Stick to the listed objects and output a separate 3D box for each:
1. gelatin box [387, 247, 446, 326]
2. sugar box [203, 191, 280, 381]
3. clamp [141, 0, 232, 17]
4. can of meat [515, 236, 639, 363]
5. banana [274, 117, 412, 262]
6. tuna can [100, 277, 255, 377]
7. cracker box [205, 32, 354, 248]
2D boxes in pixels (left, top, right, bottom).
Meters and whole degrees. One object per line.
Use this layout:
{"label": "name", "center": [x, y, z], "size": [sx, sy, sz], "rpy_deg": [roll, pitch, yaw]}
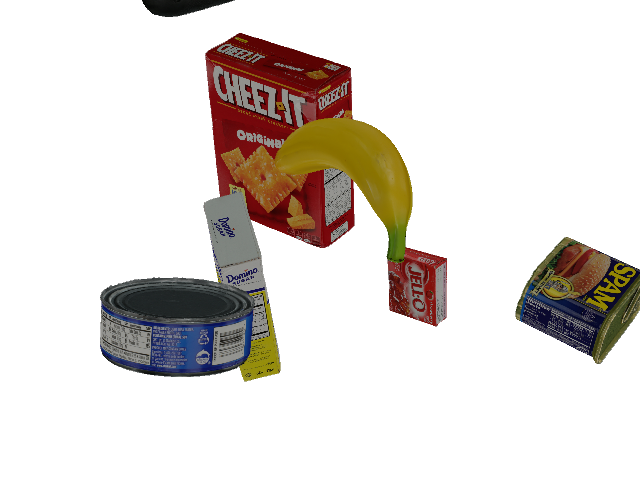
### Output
{"label": "gelatin box", "center": [0.123, 0.057, 1.354], "size": [0.073, 0.089, 0.030], "rpy_deg": [17, 34, 35]}
{"label": "sugar box", "center": [-0.076, 0.048, 1.042], "size": [0.048, 0.093, 0.176], "rpy_deg": [-15, -44, -5]}
{"label": "clamp", "center": [-0.010, -0.142, 0.526], "size": [0.171, 0.039, 0.120], "rpy_deg": [-1, 41, 3]}
{"label": "can of meat", "center": [0.235, 0.050, 0.956], "size": [0.084, 0.057, 0.101], "rpy_deg": [27, 46, 26]}
{"label": "banana", "center": [0.016, -0.053, 0.756], "size": [0.037, 0.070, 0.198], "rpy_deg": [22, 11, -31]}
{"label": "tuna can", "center": [-0.080, 0.048, 0.599], "size": [0.086, 0.034, 0.086], "rpy_deg": [4, 12, -1]}
{"label": "cracker box", "center": [-0.046, -0.113, 1.234], "size": [0.164, 0.214, 0.072], "rpy_deg": [23, 43, 31]}
